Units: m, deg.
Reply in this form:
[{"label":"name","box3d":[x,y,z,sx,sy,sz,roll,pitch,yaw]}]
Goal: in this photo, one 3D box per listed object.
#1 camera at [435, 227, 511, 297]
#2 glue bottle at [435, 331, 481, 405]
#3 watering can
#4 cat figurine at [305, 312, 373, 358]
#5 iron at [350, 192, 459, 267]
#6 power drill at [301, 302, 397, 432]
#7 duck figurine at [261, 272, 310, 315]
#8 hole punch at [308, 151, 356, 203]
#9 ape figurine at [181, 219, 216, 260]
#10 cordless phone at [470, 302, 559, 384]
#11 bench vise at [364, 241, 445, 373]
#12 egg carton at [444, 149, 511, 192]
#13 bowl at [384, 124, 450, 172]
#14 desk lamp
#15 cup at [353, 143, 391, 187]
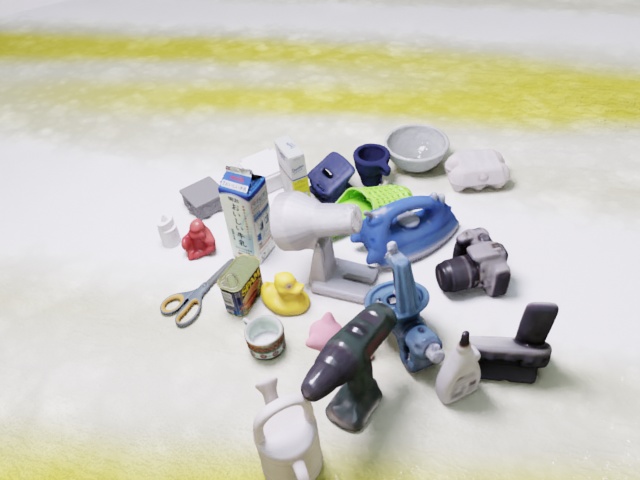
[{"label":"camera","box3d":[0.303,0.045,1.172,0.137,0.101,0.143,-13,44,-8]},{"label":"glue bottle","box3d":[0.236,0.207,0.957,0.078,0.173,0.037,-20,46,-15]},{"label":"watering can","box3d":[-0.057,0.292,0.879,0.101,0.194,0.172,-36,52,-28]},{"label":"cat figurine","box3d":[0.033,0.176,1.047,0.128,0.118,0.067,-12,44,-7]},{"label":"iron","box3d":[0.198,-0.044,1.243,0.259,0.142,0.118,-20,46,-15]},{"label":"power drill","box3d":[0.051,0.219,0.935,0.075,0.209,0.230,22,50,25]},{"label":"duck figurine","box3d":[-0.073,0.098,1.159,0.104,0.086,0.077,15,47,19]},{"label":"hole punch","box3d":[0.028,-0.150,1.404,0.101,0.091,0.108,-27,48,-21]},{"label":"ape figurine","box3d":[-0.271,-0.008,1.282,0.077,0.092,0.076,12,46,17]},{"label":"cordless phone","box3d":[0.329,0.160,0.990,0.147,0.185,0.094,0,44,5]},{"label":"bench vise","box3d":[0.165,0.115,1.025,0.122,0.220,0.206,-35,51,-27]},{"label":"egg carton","box3d":[0.386,-0.170,1.410,0.150,0.069,0.107,-5,44,-1]},{"label":"bowl","box3d":[0.247,-0.225,1.475,0.167,0.075,0.167,-2,44,2]},{"label":"desk lamp","box3d":[0.011,0.004,1.157,0.202,0.214,0.118,11,46,16]},{"label":"cup","box3d":[0.136,-0.172,1.415,0.092,0.095,0.117,-27,48,-21]}]
